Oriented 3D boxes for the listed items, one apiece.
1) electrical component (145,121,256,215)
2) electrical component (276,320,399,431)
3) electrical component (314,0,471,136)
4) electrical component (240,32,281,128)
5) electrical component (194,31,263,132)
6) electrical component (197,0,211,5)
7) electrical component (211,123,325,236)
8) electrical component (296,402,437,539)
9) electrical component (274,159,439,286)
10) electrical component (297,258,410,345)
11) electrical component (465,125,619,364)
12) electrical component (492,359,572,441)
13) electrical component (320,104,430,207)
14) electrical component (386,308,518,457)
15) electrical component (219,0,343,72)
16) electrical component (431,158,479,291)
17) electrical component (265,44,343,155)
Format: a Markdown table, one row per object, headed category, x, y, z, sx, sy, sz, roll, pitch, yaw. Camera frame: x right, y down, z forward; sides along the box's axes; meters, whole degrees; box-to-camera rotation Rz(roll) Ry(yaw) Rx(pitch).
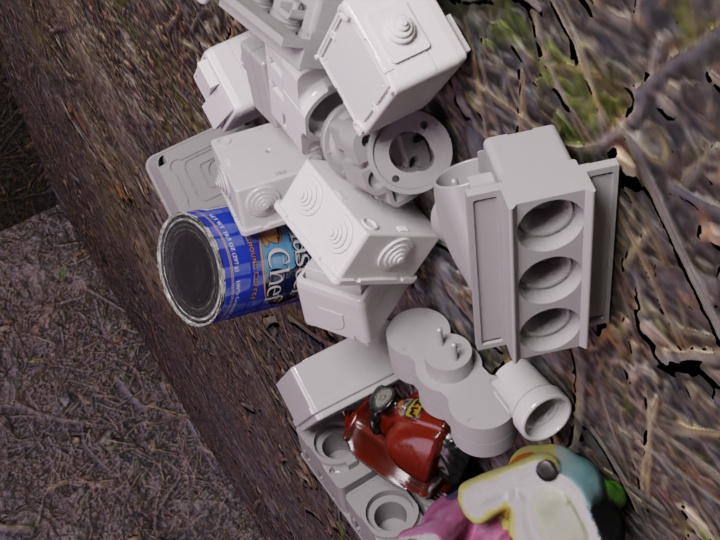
| category | x | y | z | sx | sy | sz | roll | pitch | yaw |
| --- | --- | --- | --- | --- | --- | --- | --- | --- | --- |
| electrical component | -0.151 | -0.101 | 1.095 | 0.078 | 0.113 | 0.057 | 65 | 160 | -11 |
| electrical component | -0.016 | 0.102 | 1.026 | 0.056 | 0.109 | 0.108 | 62 | 163 | 7 |
| electrical component | 0.021 | -0.131 | 0.638 | 0.061 | 0.061 | 0.096 | 61 | 163 | 3 |
| electrical component | -0.072 | -0.167 | 0.873 | 0.076 | 0.047 | 0.065 | 48 | 158 | 38 |
| electrical component | -0.113 | -0.166 | 0.970 | 0.061 | 0.061 | 0.096 | 62 | 163 | -2 |
| electrical component | -0.109 | -0.241 | 0.852 | 0.045 | 0.055 | 0.045 | 53 | 161 | 27 |
| electrical component | -0.075 | -0.084 | 0.922 | 0.099 | 0.100 | 0.048 | -120 | 17 | -46 |
| electrical component | 0.028 | 0.204 | 1.060 | 0.186 | 0.105 | 0.060 | 48 | 158 | 38 |
| electrical component | 0.000 | -0.036 | 0.791 | 0.099 | 0.100 | 0.048 | 52 | 123 | 30 |
| electrical component | 0.000 | 0.000 | 0.859 | 0.062 | 0.096 | 0.061 | 18 | 142 | 24 |
| electrical component | 0.097 | -0.014 | 0.594 | 0.121 | 0.079 | 0.063 | 80 | 177 | -46 |
| electrical component | 0.117 | 0.088 | 0.741 | 0.046 | 0.040 | 0.040 | 52 | 161 | 49 |
| electrical component | 0.008 | -0.088 | 0.751 | 0.057 | 0.058 | 0.078 | 30 | 145 | 55 |
| electrical component | 0.069 | 0.075 | 0.833 | 0.138 | 0.052 | 0.073 | 47 | 157 | 40 |
| electrical component | -0.044 | -0.185 | 0.725 | 0.121 | 0.079 | 0.063 | 45 | 127 | 44 |
| electrical component | 0.071 | -0.031 | 0.682 | 0.079 | 0.043 | 0.077 | 27 | 142 | 63 |
| electrical component | -0.034 | -0.135 | 0.807 | 0.055 | 0.050 | 0.089 | 53 | 161 | 27 |
